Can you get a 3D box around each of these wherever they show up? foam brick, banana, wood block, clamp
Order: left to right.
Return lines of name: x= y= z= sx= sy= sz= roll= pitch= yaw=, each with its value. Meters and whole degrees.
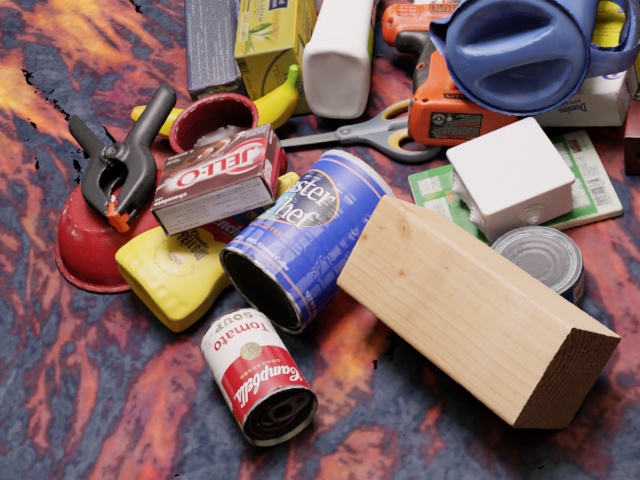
clamp: x=-0.208 y=-0.080 z=1.062 sx=0.120 sy=0.039 sz=0.171 roll=-13 pitch=48 yaw=22
banana: x=-0.102 y=-0.133 z=1.135 sx=0.198 sy=0.069 sz=0.037 roll=-13 pitch=23 yaw=16
wood block: x=0.123 y=0.057 z=0.866 sx=0.206 sy=0.090 sz=0.090 roll=38 pitch=106 yaw=37
foam brick: x=0.323 y=-0.094 z=0.985 sx=0.078 sy=0.053 sz=0.051 roll=3 pitch=51 yaw=20

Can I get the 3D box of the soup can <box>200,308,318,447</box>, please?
soup can: x=-0.053 y=0.115 z=0.904 sx=0.068 sy=0.068 sz=0.102 roll=-28 pitch=47 yaw=-8

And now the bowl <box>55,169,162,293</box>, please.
bowl: x=-0.201 y=-0.026 z=1.078 sx=0.162 sy=0.055 sz=0.162 roll=-9 pitch=48 yaw=10

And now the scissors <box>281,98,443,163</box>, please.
scissors: x=0.039 y=-0.098 z=1.095 sx=0.201 sy=0.016 sz=0.096 roll=-18 pitch=46 yaw=0

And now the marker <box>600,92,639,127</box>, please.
marker: x=0.327 y=-0.142 z=1.047 sx=0.121 sy=0.020 sz=0.020 roll=-22 pitch=48 yaw=-3

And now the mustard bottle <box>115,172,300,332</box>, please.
mustard bottle: x=-0.093 y=-0.004 z=1.021 sx=0.191 sy=0.058 sz=0.096 roll=-38 pitch=69 yaw=-19

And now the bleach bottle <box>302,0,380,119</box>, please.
bleach bottle: x=0.034 y=-0.250 z=1.156 sx=0.068 sy=0.102 sz=0.250 roll=6 pitch=51 yaw=7

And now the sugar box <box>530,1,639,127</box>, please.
sugar box: x=0.275 y=-0.183 z=1.064 sx=0.093 sy=0.048 sz=0.176 roll=3 pitch=43 yaw=32

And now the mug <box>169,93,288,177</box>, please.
mug: x=-0.085 y=-0.086 z=1.077 sx=0.117 sy=0.081 sz=0.093 roll=8 pitch=53 yaw=23

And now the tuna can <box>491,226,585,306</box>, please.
tuna can: x=0.187 y=0.029 z=0.930 sx=0.086 sy=0.034 sz=0.086 roll=-8 pitch=49 yaw=9

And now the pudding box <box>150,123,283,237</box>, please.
pudding box: x=-0.093 y=-0.056 z=0.980 sx=0.114 sy=0.039 sz=0.090 roll=-19 pitch=32 yaw=16

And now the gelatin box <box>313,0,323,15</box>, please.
gelatin box: x=0.004 y=-0.304 z=1.275 sx=0.089 sy=0.030 sz=0.073 roll=21 pitch=58 yaw=27

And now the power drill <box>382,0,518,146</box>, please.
power drill: x=0.157 y=-0.176 z=1.092 sx=0.184 sy=0.057 sz=0.187 roll=0 pitch=47 yaw=2

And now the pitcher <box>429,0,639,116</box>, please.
pitcher: x=0.220 y=-0.236 z=1.030 sx=0.145 sy=0.149 sz=0.242 roll=-31 pitch=22 yaw=42

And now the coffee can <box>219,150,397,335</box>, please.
coffee can: x=-0.006 y=0.001 z=0.964 sx=0.103 sy=0.103 sz=0.140 roll=30 pitch=64 yaw=35
